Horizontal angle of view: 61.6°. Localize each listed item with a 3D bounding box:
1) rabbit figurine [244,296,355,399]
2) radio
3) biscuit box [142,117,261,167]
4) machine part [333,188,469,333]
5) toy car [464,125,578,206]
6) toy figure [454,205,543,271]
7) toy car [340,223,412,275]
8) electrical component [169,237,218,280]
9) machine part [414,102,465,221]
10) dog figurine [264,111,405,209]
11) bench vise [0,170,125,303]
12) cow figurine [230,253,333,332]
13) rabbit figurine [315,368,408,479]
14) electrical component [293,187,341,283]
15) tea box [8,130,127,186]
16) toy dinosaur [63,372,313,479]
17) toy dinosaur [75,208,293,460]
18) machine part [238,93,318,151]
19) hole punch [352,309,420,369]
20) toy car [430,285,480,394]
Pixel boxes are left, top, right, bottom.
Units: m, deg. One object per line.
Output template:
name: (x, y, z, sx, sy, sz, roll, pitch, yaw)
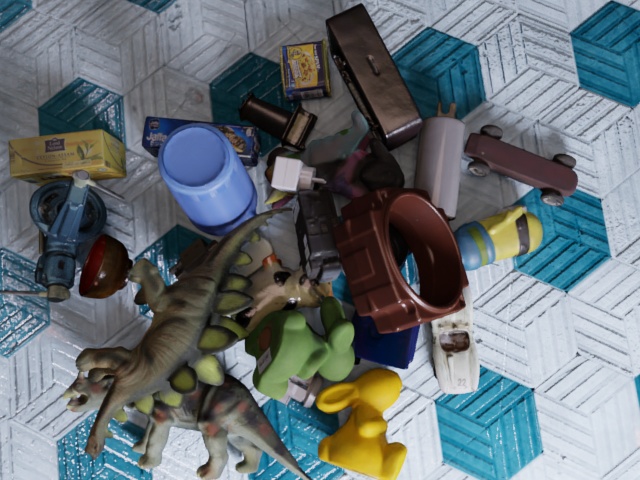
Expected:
rabbit figurine: (-0.012, 0.165, 0.855, 0.170, 0.121, 0.159, 21, 110, -32)
radio: (0.091, -0.267, 0.919, 0.073, 0.131, 0.229, -25, 83, 1)
biscuit box: (-0.212, -0.176, 0.964, 0.203, 0.063, 0.059, 6, 82, 4)
machine part: (0.127, 0.026, 0.797, 0.087, 0.201, 0.201, -26, 75, 40)
toy car: (0.344, -0.128, 0.926, 0.202, 0.053, 0.089, 21, 81, 2)
toy figure: (0.283, 0.004, 0.903, 0.180, 0.082, 0.089, -25, 101, -6)
toy car: (0.082, 0.023, 0.896, 0.103, 0.162, 0.109, -25, 109, 38)
electrical component: (-0.211, 0.041, 0.940, 0.102, 0.078, 0.045, -44, 121, -6)
machine part: (0.202, -0.120, 0.923, 0.079, 0.079, 0.243, 8, 85, 5)
dog figurine: (0.012, -0.103, 0.922, 0.219, 0.108, 0.191, -36, 85, 4)
bench vise: (-0.419, -0.022, 0.885, 0.129, 0.240, 0.224, 21, 51, -24)
cow figurine: (-0.063, 0.091, 0.913, 0.195, 0.085, 0.127, -32, 77, -3)
rabbit figurine: (0.073, 0.290, 0.882, 0.163, 0.121, 0.173, 17, 71, 15)
electrical component: (-0.002, -0.003, 0.847, 0.058, 0.115, 0.134, -10, 75, -10)
tea box: (-0.446, -0.144, 0.958, 0.170, 0.098, 0.068, -7, 84, 1)
toy dinosaur: (-0.197, 0.279, 0.890, 0.405, 0.131, 0.192, 8, 85, -1)
toy dinosaur: (-0.208, 0.117, 0.829, 0.199, 0.105, 0.471, 25, 73, 7)
machine part: (-0.079, -0.219, 0.974, 0.139, 0.039, 0.084, 23, 94, 4)
hole punch: (0.108, 0.150, 0.895, 0.116, 0.092, 0.142, 10, 88, 9)
toy car: (0.222, 0.154, 0.900, 0.074, 0.056, 0.201, -5, 84, 3)
